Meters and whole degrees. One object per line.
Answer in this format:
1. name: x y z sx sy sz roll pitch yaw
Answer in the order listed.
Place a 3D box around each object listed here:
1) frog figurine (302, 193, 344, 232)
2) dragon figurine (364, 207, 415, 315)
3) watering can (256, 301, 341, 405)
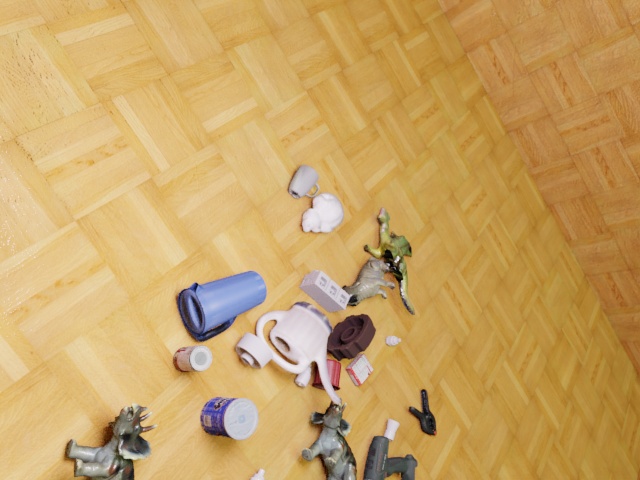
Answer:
1. frog figurine: 0.005 -0.091 1.804 0.161 0.122 0.136 -25 113 -53
2. dragon figurine: 0.311 0.067 2.022 0.246 0.121 0.408 -36 101 -49
3. watering can: -0.035 0.331 1.605 0.349 0.102 0.229 38 51 6
